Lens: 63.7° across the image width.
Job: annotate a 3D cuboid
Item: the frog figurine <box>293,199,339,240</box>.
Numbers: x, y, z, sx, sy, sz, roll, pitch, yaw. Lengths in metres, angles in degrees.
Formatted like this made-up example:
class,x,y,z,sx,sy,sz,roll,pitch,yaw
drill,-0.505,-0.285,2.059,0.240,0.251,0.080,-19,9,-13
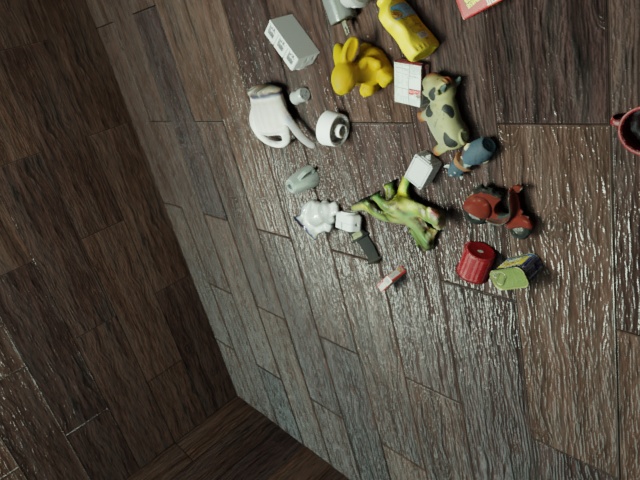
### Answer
class,x,y,z,sx,sy,sz,roll,pitch,yaw
frog figurine,0.006,-0.092,1.837,0.158,0.122,0.139,-40,70,21

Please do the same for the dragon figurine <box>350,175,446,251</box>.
class,x,y,z,sx,sy,sz,roll,pitch,yaw
dragon figurine,0.240,-0.058,1.534,0.242,0.123,0.407,53,161,-3

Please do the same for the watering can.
class,x,y,z,sx,sy,sz,roll,pitch,yaw
watering can,-0.141,-0.418,1.746,0.350,0.105,0.220,18,129,47
